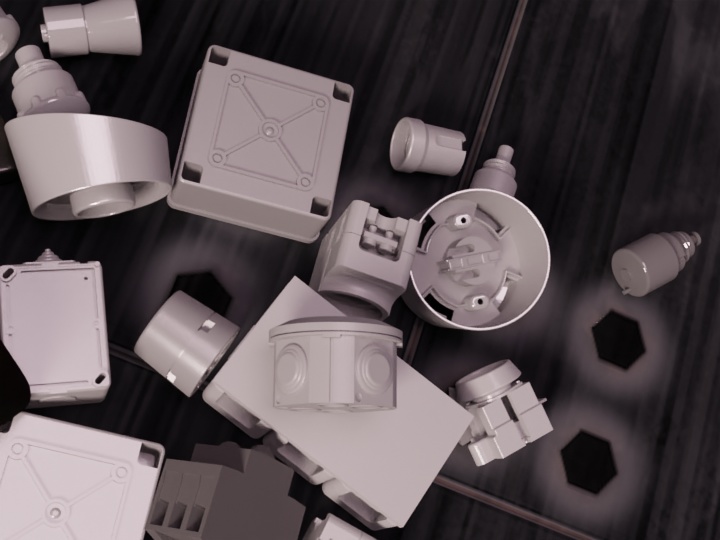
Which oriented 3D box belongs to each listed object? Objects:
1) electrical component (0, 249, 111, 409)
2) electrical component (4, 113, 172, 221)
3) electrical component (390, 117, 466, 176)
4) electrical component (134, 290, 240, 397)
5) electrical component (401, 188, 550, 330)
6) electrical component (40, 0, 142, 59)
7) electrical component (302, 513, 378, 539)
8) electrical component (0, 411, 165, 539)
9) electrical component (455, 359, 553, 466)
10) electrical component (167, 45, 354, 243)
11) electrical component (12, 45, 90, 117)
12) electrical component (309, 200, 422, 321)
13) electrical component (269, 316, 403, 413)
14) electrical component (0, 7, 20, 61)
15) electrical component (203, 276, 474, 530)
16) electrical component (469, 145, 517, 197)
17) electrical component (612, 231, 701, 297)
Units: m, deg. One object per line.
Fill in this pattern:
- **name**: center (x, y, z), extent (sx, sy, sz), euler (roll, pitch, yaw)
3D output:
- **electrical component**: center (-0.192, 0.036, 0.670), extent (0.062, 0.061, 0.096), euler (-3, 74, -19)
- **electrical component**: center (-0.172, -0.069, 0.692), extent (0.099, 0.099, 0.064), euler (-11, 83, -20)
- **electrical component**: center (0.051, -0.090, 0.799), extent (0.046, 0.040, 0.040), euler (8, 71, -21)
- **electrical component**: center (-0.113, 0.046, 0.696), extent (0.047, 0.055, 0.055), euler (36, 66, 0)
- **electrical component**: center (0.076, -0.005, 0.762), extent (0.099, 0.064, 0.099), euler (3, 82, -23)
- **electrical component**: center (-0.188, -0.168, 0.748), extent (0.065, 0.044, 0.044), euler (-10, 76, -15)
- **electrical component**: center (-0.020, 0.208, 0.676), extent (0.056, 0.050, 0.089), euler (31, 67, -6)
- **electrical component**: center (-0.182, 0.147, 0.641), extent (0.109, 0.056, 0.108), euler (16, 69, -12)
- **electrical component**: center (0.096, 0.095, 0.743), extent (0.066, 0.048, 0.055), euler (-25, 89, -23)
- **electrical component**: center (-0.068, -0.086, 0.750), extent (0.109, 0.056, 0.108), euler (14, 70, -13)
- **electrical component**: center (-0.213, -0.121, 0.723), extent (0.048, 0.048, 0.062), euler (-20, 72, -22)
- **electrical component**: center (0.000, 0.000, 0.726), extent (0.050, 0.089, 0.055), euler (19, 68, -11)
- **electrical component**: center (-0.015, 0.057, 0.641), extent (0.080, 0.080, 0.051), euler (4, 78, -16)
- **electrical component**: center (-0.263, -0.170, 0.723), extent (0.048, 0.048, 0.062), euler (-32, 78, -23)
- **electrical component**: center (-0.016, 0.090, 0.708), extent (0.150, 0.061, 0.089), euler (38, 66, -3)
- **electrical component**: center (0.102, -0.066, 0.810), extent (0.035, 0.035, 0.061), euler (25, 66, -8)
- **electrical component**: center (0.231, -0.010, 0.829), extent (0.078, 0.040, 0.040), euler (-25, 82, -23)
